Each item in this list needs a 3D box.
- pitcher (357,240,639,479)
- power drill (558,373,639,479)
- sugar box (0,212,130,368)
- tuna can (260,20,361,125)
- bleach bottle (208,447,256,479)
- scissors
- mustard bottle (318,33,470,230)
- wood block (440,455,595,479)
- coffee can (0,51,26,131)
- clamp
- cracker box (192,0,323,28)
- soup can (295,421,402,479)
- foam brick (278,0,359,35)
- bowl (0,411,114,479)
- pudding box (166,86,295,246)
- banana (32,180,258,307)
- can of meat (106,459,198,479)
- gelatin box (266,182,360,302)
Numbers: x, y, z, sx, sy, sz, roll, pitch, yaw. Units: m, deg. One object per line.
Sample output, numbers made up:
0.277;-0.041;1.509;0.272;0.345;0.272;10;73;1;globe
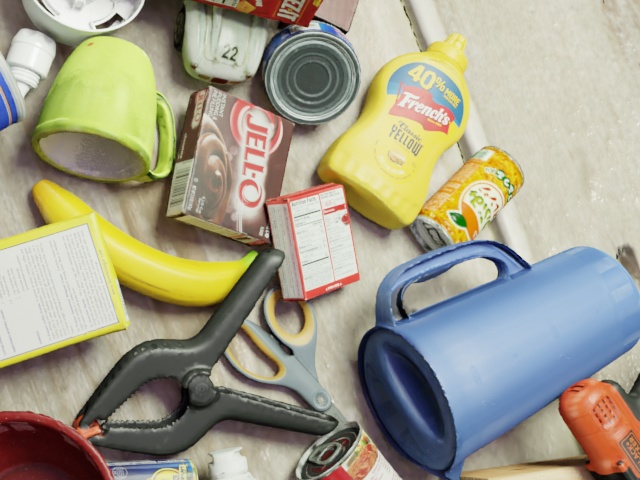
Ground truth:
0.160;0.084;0.928;0.242;0.149;0.145;-23;52;-27;pitcher
0.311;0.160;0.918;0.187;0.057;0.184;-38;98;-26;power drill
-0.239;0.049;0.796;0.176;0.048;0.093;-17;89;-7;sugar box
-0.008;-0.144;0.921;0.086;0.034;0.086;-3;116;-6;tuna can
-0.052;0.288;0.822;0.068;0.102;0.251;-10;85;-6;bleach bottle
0.003;0.117;0.918;0.201;0.016;0.096;36;73;-13;scissors
0.083;-0.111;0.964;0.096;0.058;0.191;36;70;-12;mustard bottle
0.221;0.242;0.947;0.205;0.091;0.090;-2;81;-22;wood block
-0.304;-0.098;0.780;0.140;0.103;0.103;-36;96;-23;coffee can
-0.096;0.104;0.855;0.209;0.036;0.164;-14;100;-16;clamp
-0.093;-0.279;0.854;0.213;0.072;0.164;10;72;-14;cracker box
0.037;0.210;0.885;0.068;0.069;0.102;-44;105;-22;soup can
0.004;-0.221;0.952;0.051;0.053;0.078;22;73;-18;foam brick
-0.213;0.204;0.756;0.162;0.055;0.162;-1;79;3;bowl
-0.075;-0.060;0.892;0.089;0.039;0.113;20;76;-34;pudding box
-0.144;0.012;0.866;0.197;0.037;0.069;21;40;-21;banana
-0.139;0.220;0.824;0.083;0.058;0.102;2;81;-24;can of meat
-0.006;0.001;0.906;0.073;0.030;0.089;-18;100;-47;gelatin box
